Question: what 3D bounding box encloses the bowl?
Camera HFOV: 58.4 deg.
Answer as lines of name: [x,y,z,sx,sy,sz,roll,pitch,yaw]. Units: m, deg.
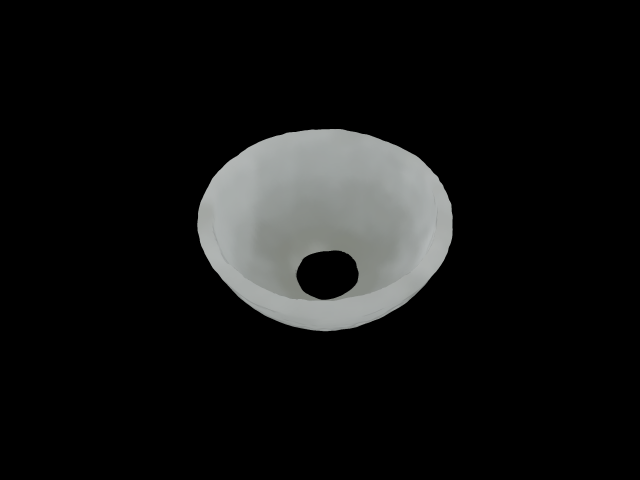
bowl: [0.004,0.001,0.400,0.167,0.075,0.167,0,50,0]
